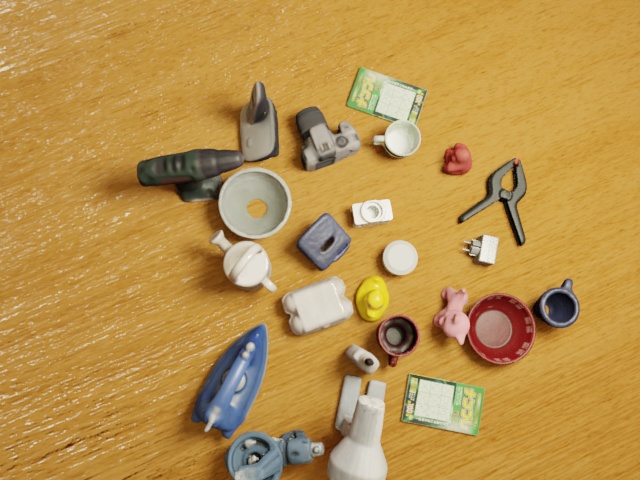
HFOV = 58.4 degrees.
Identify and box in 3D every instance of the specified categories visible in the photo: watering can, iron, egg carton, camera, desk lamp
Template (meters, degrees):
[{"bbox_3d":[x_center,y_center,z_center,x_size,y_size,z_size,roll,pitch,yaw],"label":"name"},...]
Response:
[{"bbox_3d":[-0.166,0.050,1.241,0.173,0.194,0.101,20,80,0],"label":"watering can"},{"bbox_3d":[-0.181,0.294,1.227,0.118,0.141,0.258,26,80,1],"label":"iron"},{"bbox_3d":[-0.005,0.151,1.297,0.150,0.069,0.107,-21,82,-6],"label":"egg carton"},{"bbox_3d":[0.009,-0.251,1.347,0.143,0.101,0.137,-22,83,-6],"label":"camera"},{"bbox_3d":[0.084,0.396,1.190,0.118,0.213,0.203,11,80,-1],"label":"desk lamp"}]

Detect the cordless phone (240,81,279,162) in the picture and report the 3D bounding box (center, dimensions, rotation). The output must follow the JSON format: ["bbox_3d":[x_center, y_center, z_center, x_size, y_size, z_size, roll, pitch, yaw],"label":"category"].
[{"bbox_3d":[-0.140,-0.266,1.298,0.094,0.185,0.147,-7,81,-4],"label":"cordless phone"}]

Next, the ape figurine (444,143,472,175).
[{"bbox_3d":[0.331,-0.194,1.360,0.078,0.092,0.076,-44,85,-9],"label":"ape figurine"}]

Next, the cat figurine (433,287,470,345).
[{"bbox_3d":[0.305,0.168,1.287,0.067,0.117,0.128,17,80,0],"label":"cat figurine"}]

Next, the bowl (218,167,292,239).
[{"bbox_3d":[-0.148,-0.079,1.323,0.167,0.074,0.167,1,81,-3],"label":"bowl"}]

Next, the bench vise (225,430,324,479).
[{"bbox_3d":[-0.101,0.438,1.169,0.207,0.219,0.121,-27,83,-7],"label":"bench vise"}]

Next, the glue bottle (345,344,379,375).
[{"bbox_3d":[0.097,0.259,1.233,0.078,0.173,0.037,37,81,3],"label":"glue bottle"}]

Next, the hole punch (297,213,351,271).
[{"bbox_3d":[0.012,0.005,1.311,0.101,0.091,0.109,43,81,4],"label":"hole punch"}]

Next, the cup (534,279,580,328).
[{"bbox_3d":[0.537,0.145,1.316,0.091,0.095,0.118,25,80,1],"label":"cup"}]

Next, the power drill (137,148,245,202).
[{"bbox_3d":[-0.272,-0.145,1.259,0.229,0.208,0.075,-7,81,-4],"label":"power drill"}]

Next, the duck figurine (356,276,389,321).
[{"bbox_3d":[0.123,0.131,1.299,0.077,0.086,0.104,10,80,-1],"label":"duck figurine"}]
